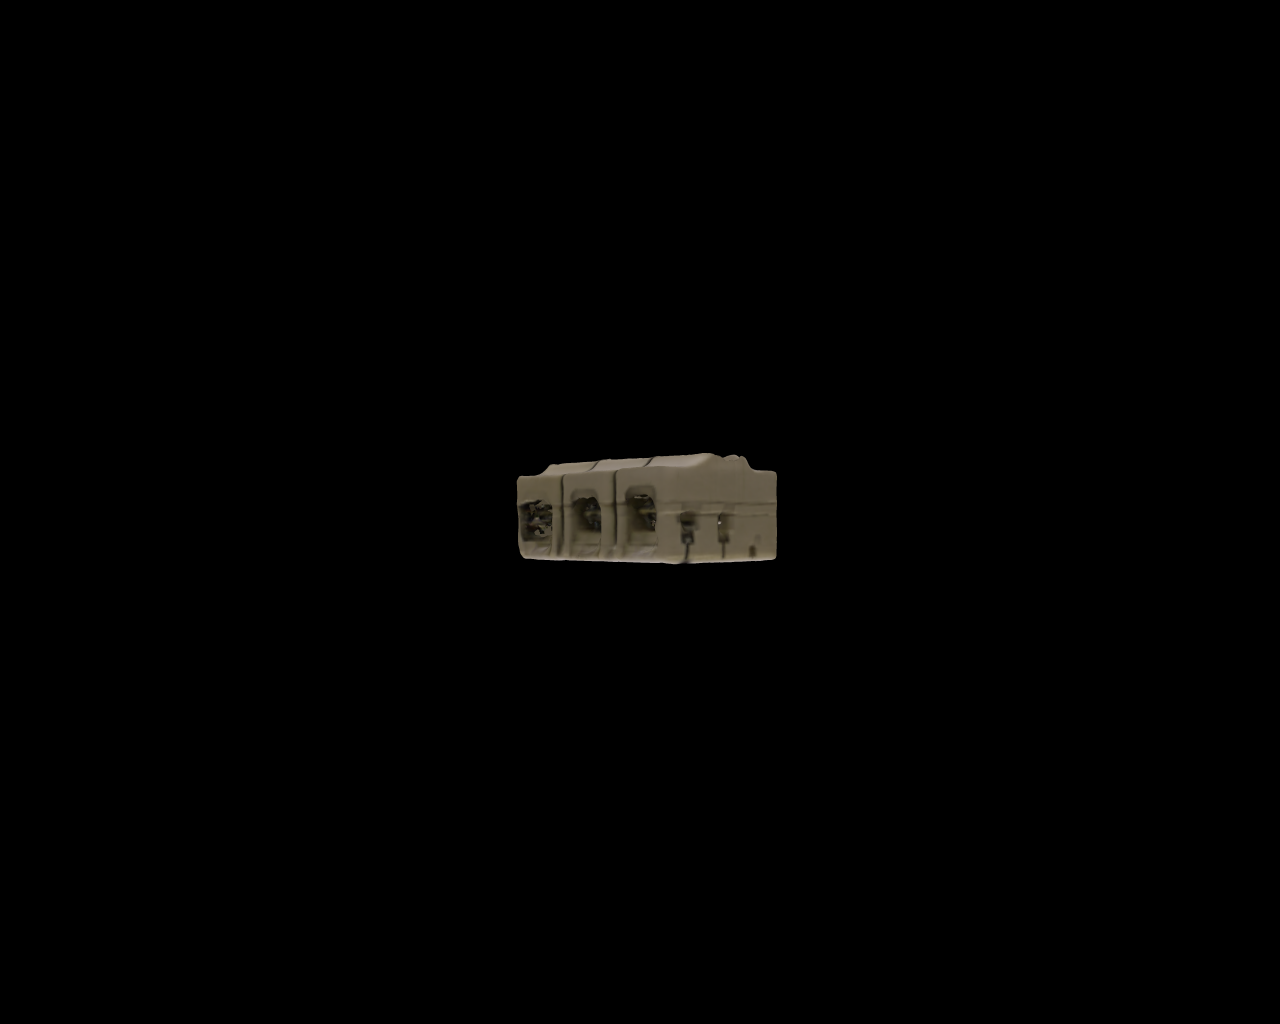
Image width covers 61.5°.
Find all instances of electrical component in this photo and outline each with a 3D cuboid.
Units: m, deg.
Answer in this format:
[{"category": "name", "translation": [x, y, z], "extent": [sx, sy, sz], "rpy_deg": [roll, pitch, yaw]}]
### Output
[{"category": "electrical component", "translation": [0.001, -0.003, 0.650], "extent": [0.089, 0.061, 0.150], "rpy_deg": [0, 0, -39]}]
